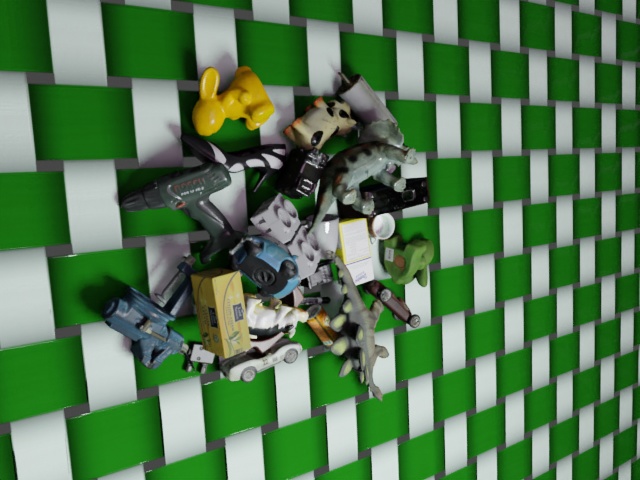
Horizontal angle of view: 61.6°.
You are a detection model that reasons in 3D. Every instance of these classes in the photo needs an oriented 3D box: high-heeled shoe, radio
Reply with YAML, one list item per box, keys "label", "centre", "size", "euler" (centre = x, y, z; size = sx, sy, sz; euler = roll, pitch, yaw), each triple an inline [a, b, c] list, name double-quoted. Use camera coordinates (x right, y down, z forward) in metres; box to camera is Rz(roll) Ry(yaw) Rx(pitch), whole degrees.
- label: "high-heeled shoe"
  centre: [-0.183, -0.211, 1.213]
  size: [0.248, 0.086, 0.145]
  euler: [35, 78, -38]
- label: "radio"
  centre: [0.172, -0.112, 1.416]
  size: [0.229, 0.131, 0.073]
  euler: [-17, 102, -30]

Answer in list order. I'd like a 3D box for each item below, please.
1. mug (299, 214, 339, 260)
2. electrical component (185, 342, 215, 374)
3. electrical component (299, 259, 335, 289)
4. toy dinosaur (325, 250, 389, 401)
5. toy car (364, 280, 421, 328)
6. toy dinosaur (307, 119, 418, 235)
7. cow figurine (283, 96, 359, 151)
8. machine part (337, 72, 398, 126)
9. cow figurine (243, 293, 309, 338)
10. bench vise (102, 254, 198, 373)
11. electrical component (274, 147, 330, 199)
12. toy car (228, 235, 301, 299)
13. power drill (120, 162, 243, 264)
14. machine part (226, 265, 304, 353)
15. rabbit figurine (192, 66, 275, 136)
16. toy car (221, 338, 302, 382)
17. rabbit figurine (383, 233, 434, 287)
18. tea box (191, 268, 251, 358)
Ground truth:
- label: "mug"
  centre: [-0.003, -0.004, 1.348]
  size: [0.109, 0.081, 0.107]
  euler: [-11, 107, -21]
- label: "electrical component"
  centre: [-0.273, 0.258, 1.230]
  size: [0.063, 0.021, 0.094]
  euler: [18, 85, -31]
- label: "electrical component"
  centre: [0.000, 0.080, 1.359]
  size: [0.119, 0.075, 0.047]
  euler: [-19, 102, -32]
- label: "toy dinosaur"
  centre: [0.092, 0.218, 1.353]
  size: [0.198, 0.105, 0.470]
  euler: [-50, 127, -62]
- label: "toy car"
  centre: [0.204, 0.175, 1.484]
  size: [0.202, 0.089, 0.053]
  euler: [40, 77, -27]
- label: "toy dinosaur"
  centre: [0.084, -0.165, 1.278]
  size: [0.405, 0.192, 0.131]
  euler: [-29, 135, -23]
- label: "cow figurine"
  centre: [0.013, -0.282, 1.324]
  size: [0.127, 0.085, 0.195]
  euler: [50, 55, -14]
- label: "machine part"
  centre: [0.125, -0.343, 1.401]
  size: [0.243, 0.079, 0.079]
  euler: [44, 71, -27]
- label: "cow figurine"
  centre: [-0.107, 0.180, 1.200]
  size: [0.167, 0.068, 0.098]
  euler: [18, 90, -29]
- label: "bench vise"
  centre: [-0.325, 0.145, 1.134]
  size: [0.223, 0.129, 0.240]
  euler: [42, 76, -31]
- label: "electrical component"
  centre: [-0.050, -0.156, 1.270]
  size: [0.058, 0.134, 0.115]
  euler: [30, 77, -29]
- label: "toy car"
  centre: [-0.115, 0.045, 1.172]
  size: [0.161, 0.109, 0.103]
  euler: [38, 34, -12]
- label: "power drill"
  centre: [-0.277, -0.053, 1.155]
  size: [0.232, 0.086, 0.207]
  euler: [-27, 111, 0]
- label: "machine part"
  centre: [-0.154, 0.144, 1.258]
  size: [0.201, 0.087, 0.200]
  euler: [-42, 114, -24]
- label: "rabbit figurine"
  centre: [-0.206, -0.299, 1.178]
  size: [0.173, 0.122, 0.162]
  euler: [-31, 108, -7]
- label: "toy car"
  centre: [-0.137, 0.283, 1.286]
  size: [0.202, 0.074, 0.056]
  euler: [-18, 104, -30]
- label: "rabbit figurine"
  centre: [0.269, 0.054, 1.506]
  size: [0.170, 0.121, 0.159]
  euler: [-16, 107, -46]
- label: "tea box"
  centre: [-0.206, 0.148, 1.115]
  size: [0.068, 0.098, 0.169]
  euler: [-13, 99, -39]
